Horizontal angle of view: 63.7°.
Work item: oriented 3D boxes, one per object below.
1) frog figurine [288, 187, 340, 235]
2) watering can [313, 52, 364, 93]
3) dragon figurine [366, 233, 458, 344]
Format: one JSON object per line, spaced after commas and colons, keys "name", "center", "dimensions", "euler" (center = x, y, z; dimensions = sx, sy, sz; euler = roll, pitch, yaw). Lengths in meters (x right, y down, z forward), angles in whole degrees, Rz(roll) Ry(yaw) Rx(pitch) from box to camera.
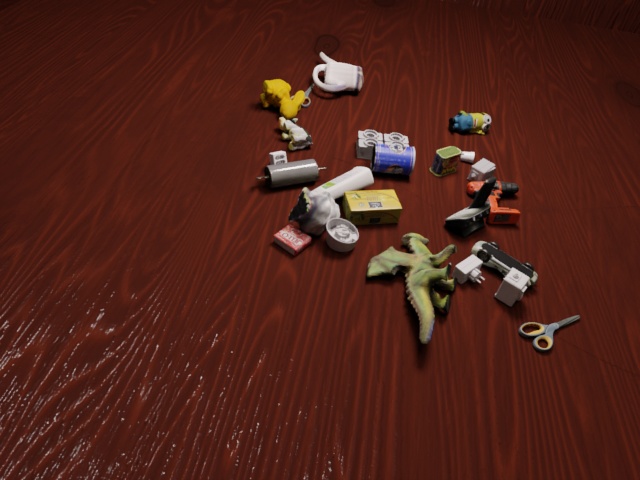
{"name": "frog figurine", "center": [0.005, -0.078, 1.558], "dimensions": [0.158, 0.138, 0.123], "euler": [18, -6, -35]}
{"name": "watering can", "center": [0.083, -0.742, 2.273], "dimensions": [0.224, 0.101, 0.356], "euler": [7, 43, -3]}
{"name": "dragon figurine", "center": [0.246, 0.105, 1.430], "dimensions": [0.243, 0.119, 0.419], "euler": [9, 38, 26]}
